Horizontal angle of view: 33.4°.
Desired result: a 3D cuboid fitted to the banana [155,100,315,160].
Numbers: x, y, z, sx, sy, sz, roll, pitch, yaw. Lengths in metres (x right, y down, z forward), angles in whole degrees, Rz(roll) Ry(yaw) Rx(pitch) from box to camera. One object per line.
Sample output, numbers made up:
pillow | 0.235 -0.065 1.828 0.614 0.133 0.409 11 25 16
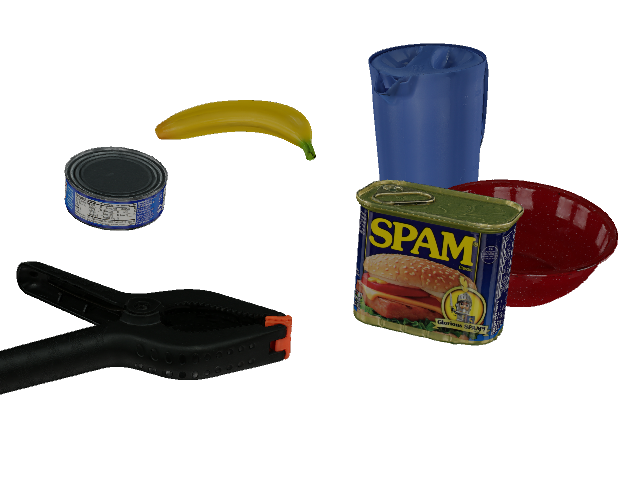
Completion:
banana | -0.091 -0.135 1.227 0.198 0.037 0.069 8 42 18

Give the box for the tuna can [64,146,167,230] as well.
tuna can | -0.174 -0.044 0.906 0.086 0.034 0.086 7 33 -5

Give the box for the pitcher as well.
pitcher | 0.134 -0.107 1.261 0.149 0.243 0.145 -4 25 -1

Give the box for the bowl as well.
bowl | 0.160 0.008 0.886 0.162 0.055 0.162 1 30 -1

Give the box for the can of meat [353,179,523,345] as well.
can of meat | 0.071 0.014 0.679 0.102 0.084 0.057 12 22 23

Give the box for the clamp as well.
clamp | -0.126 0.056 0.725 0.210 0.036 0.164 0 24 -9
